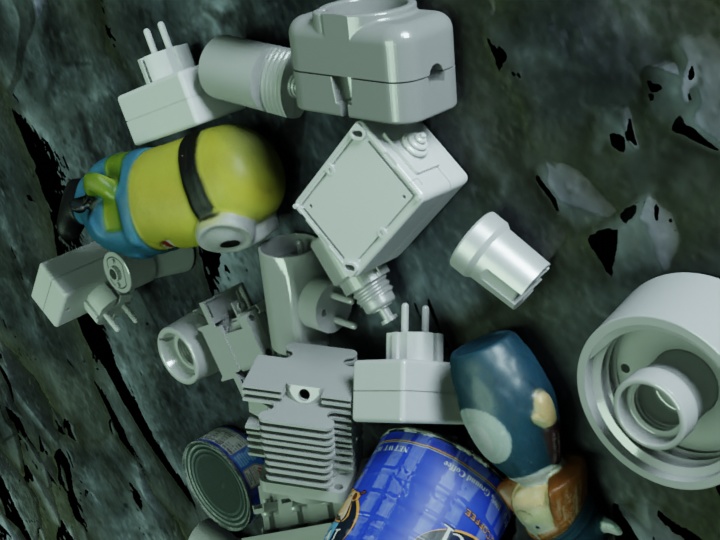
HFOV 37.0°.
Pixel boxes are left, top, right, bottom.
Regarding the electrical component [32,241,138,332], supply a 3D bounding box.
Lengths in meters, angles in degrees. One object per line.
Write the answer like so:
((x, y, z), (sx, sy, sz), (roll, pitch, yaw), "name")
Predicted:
((-0.218, 0.020, 0.907), (0.075, 0.083, 0.047), (48, 137, 15), "electrical component")

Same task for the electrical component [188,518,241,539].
((-0.119, 0.256, 0.970), (0.065, 0.044, 0.044), (17, 123, 33), "electrical component")

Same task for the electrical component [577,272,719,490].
((0.164, 0.062, 0.559), (0.108, 0.060, 0.108), (23, 126, 36), "electrical component")

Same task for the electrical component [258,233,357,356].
((-0.032, 0.021, 0.748), (0.079, 0.044, 0.077), (16, 122, 39), "electrical component")

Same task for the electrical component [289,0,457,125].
((0.006, -0.124, 0.622), (0.095, 0.054, 0.059), (16, 122, 40), "electrical component")

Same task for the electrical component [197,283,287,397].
((-0.082, 0.051, 0.819), (0.064, 0.042, 0.081), (-20, 97, 45), "electrical component")

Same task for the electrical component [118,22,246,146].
((-0.133, -0.137, 0.762), (0.083, 0.047, 0.075), (-8, 105, 47), "electrical component")

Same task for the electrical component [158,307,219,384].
((-0.130, 0.060, 0.867), (0.055, 0.047, 0.055), (23, 126, 36), "electrical component")

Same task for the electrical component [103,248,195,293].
((-0.170, -0.008, 0.857), (0.044, 0.065, 0.044), (23, 126, 36), "electrical component")

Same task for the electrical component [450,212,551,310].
((0.082, -0.005, 0.624), (0.046, 0.040, 0.040), (40, 135, 14), "electrical component")

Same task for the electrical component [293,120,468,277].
((0.018, -0.052, 0.650), (0.061, 0.061, 0.096), (51, 130, 12), "electrical component")

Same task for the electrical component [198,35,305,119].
((-0.062, -0.125, 0.699), (0.081, 0.043, 0.043), (20, 125, 37), "electrical component")

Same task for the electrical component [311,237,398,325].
((0.000, 0.000, 0.707), (0.040, 0.040, 0.078), (-33, 86, 49), "electrical component")

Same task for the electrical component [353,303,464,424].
((0.035, 0.060, 0.692), (0.047, 0.066, 0.076), (-7, 78, 48), "electrical component")

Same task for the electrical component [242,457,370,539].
((-0.027, 0.181, 0.815), (0.121, 0.079, 0.063), (-25, 71, 49), "electrical component")
